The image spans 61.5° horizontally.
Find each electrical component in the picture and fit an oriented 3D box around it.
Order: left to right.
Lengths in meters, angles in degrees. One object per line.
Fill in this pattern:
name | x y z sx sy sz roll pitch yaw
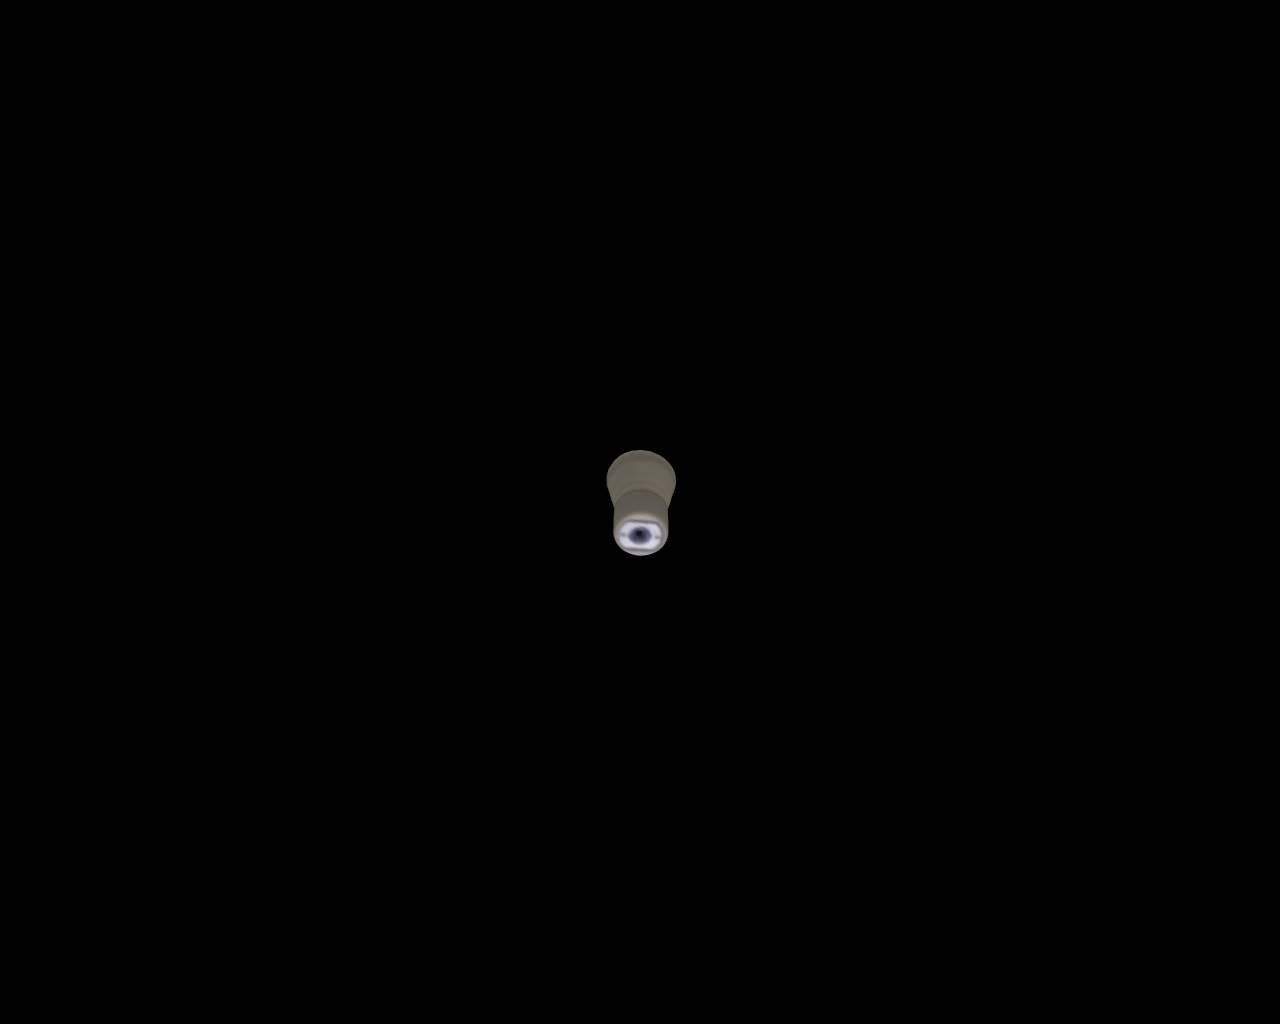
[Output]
electrical component | 0.001 -0.003 0.650 0.044 0.044 0.065 0 35 0
